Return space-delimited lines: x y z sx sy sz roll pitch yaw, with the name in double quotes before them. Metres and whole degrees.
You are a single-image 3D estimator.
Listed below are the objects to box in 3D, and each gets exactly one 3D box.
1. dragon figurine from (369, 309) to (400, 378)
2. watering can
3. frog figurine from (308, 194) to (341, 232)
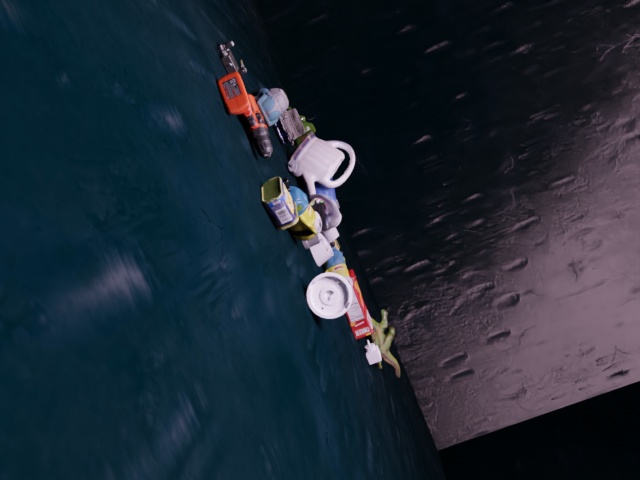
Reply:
"dragon figurine" 0.241 0.443 2.123 0.408 0.121 0.246 65 24 -7
"watering can" -0.016 -0.259 1.893 0.225 0.354 0.102 33 -29 9
"frog figurine" 0.005 -0.084 1.673 0.159 0.138 0.123 12 95 -78
